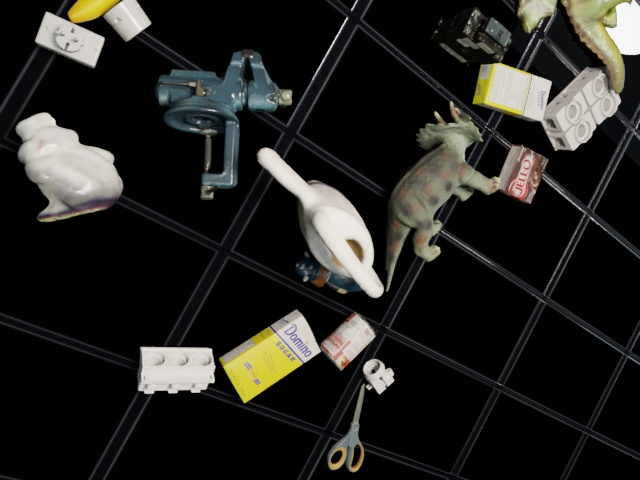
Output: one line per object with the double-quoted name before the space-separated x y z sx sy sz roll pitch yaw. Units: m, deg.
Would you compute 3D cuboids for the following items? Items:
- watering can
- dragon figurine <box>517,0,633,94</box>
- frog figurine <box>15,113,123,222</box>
"watering can" 0.003 -0.045 0.892 0.104 0.228 0.343 -36 113 6
"dragon figurine" 0.546 -0.511 1.126 0.243 0.123 0.407 -9 99 1
"frog figurine" -0.371 -0.115 0.769 0.139 0.122 0.159 -21 102 -54
